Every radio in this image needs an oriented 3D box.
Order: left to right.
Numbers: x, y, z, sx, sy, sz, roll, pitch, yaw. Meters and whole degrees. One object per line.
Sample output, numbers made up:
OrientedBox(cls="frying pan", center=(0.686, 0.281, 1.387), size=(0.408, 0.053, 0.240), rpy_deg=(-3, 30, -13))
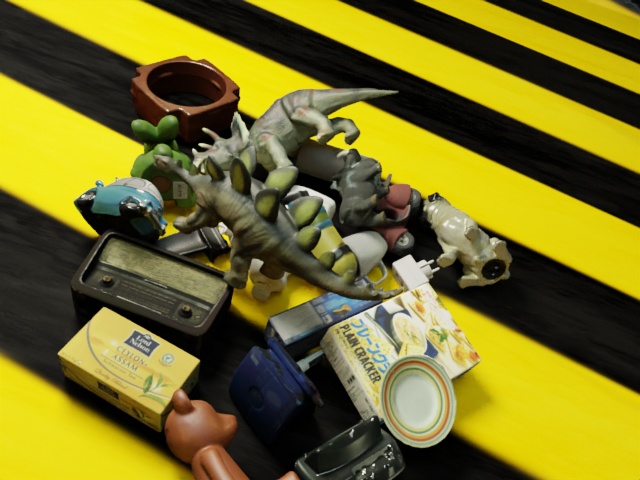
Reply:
OrientedBox(cls="radio", center=(-0.264, 0.084, 0.851), size=(0.230, 0.073, 0.131), rpy_deg=(20, 47, 2))

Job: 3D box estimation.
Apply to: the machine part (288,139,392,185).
OrientedBox(cls="machine part", center=(0.035, -0.160, 1.155), size=(0.243, 0.079, 0.079), rpy_deg=(18, 47, -1))

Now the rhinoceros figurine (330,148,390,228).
OrientedBox(cls="rhinoceros figurine", center=(0.075, -0.102, 1.044), size=(0.112, 0.073, 0.190), rpy_deg=(-13, 49, 20))

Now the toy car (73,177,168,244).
OrientedBox(cls="toy car", center=(-0.323, -0.058, 0.906), size=(0.162, 0.109, 0.103), rpy_deg=(2, 51, 27))

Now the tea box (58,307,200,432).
OrientedBox(cls="tea box", center=(-0.269, 0.182, 0.765), size=(0.170, 0.068, 0.098), rpy_deg=(25, 47, 8))

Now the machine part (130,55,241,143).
OrientedBox(cls="machine part", center=(-0.296, -0.313, 1.194), size=(0.202, 0.087, 0.201), rpy_deg=(43, 52, 20))

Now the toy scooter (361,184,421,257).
OrientedBox(cls="toy scooter", center=(0.131, -0.054, 1.091), size=(0.135, 0.075, 0.184), rpy_deg=(16, 51, 1))

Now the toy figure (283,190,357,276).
OrientedBox(cls="toy figure", center=(-0.004, -0.002, 0.926), size=(0.082, 0.089, 0.180), rpy_deg=(-21, 85, -36))

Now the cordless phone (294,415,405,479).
OrientedBox(cls="cordless phone", center=(0.064, 0.346, 0.720), size=(0.146, 0.088, 0.184), rpy_deg=(-18, 68, -32))

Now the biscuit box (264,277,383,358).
OrientedBox(cls="biscuit box", center=(0.008, 0.130, 0.895), size=(0.203, 0.062, 0.059), rpy_deg=(-19, 56, -30))

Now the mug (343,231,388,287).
OrientedBox(cls="mug", center=(0.084, 0.032, 0.997), size=(0.110, 0.080, 0.107), rpy_deg=(43, 46, 17))

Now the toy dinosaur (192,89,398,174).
OrientedBox(cls="toy dinosaur", center=(-0.059, -0.228, 1.076), size=(0.405, 0.131, 0.192), rpy_deg=(-35, 74, -3))

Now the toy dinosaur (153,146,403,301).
OrientedBox(cls="toy dinosaur", center=(-0.089, -0.019, 0.827), size=(0.472, 0.198, 0.105), rpy_deg=(36, 38, 16))

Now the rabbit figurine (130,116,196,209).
OrientedBox(cls="rabbit figurine", center=(-0.309, -0.154, 1.019), size=(0.121, 0.158, 0.170), rpy_deg=(-11, 37, -12))

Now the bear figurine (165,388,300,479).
OrientedBox(cls="bear figurine", center=(-0.119, 0.282, 0.689), size=(0.132, 0.120, 0.196), rpy_deg=(-8, 46, -27))

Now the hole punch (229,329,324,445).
OrientedBox(cls="hole punch", center=(-0.069, 0.215, 0.767), size=(0.092, 0.115, 0.142), rpy_deg=(-28, 61, -25))

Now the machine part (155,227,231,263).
OrientedBox(cls="machine part", center=(-0.233, 0.009, 0.953), size=(0.139, 0.039, 0.084), rpy_deg=(-13, 59, -28))

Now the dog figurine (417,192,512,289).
OrientedBox(cls="dog figurine", center=(0.292, -0.006, 1.088), size=(0.172, 0.121, 0.191), rpy_deg=(43, 19, -24))
